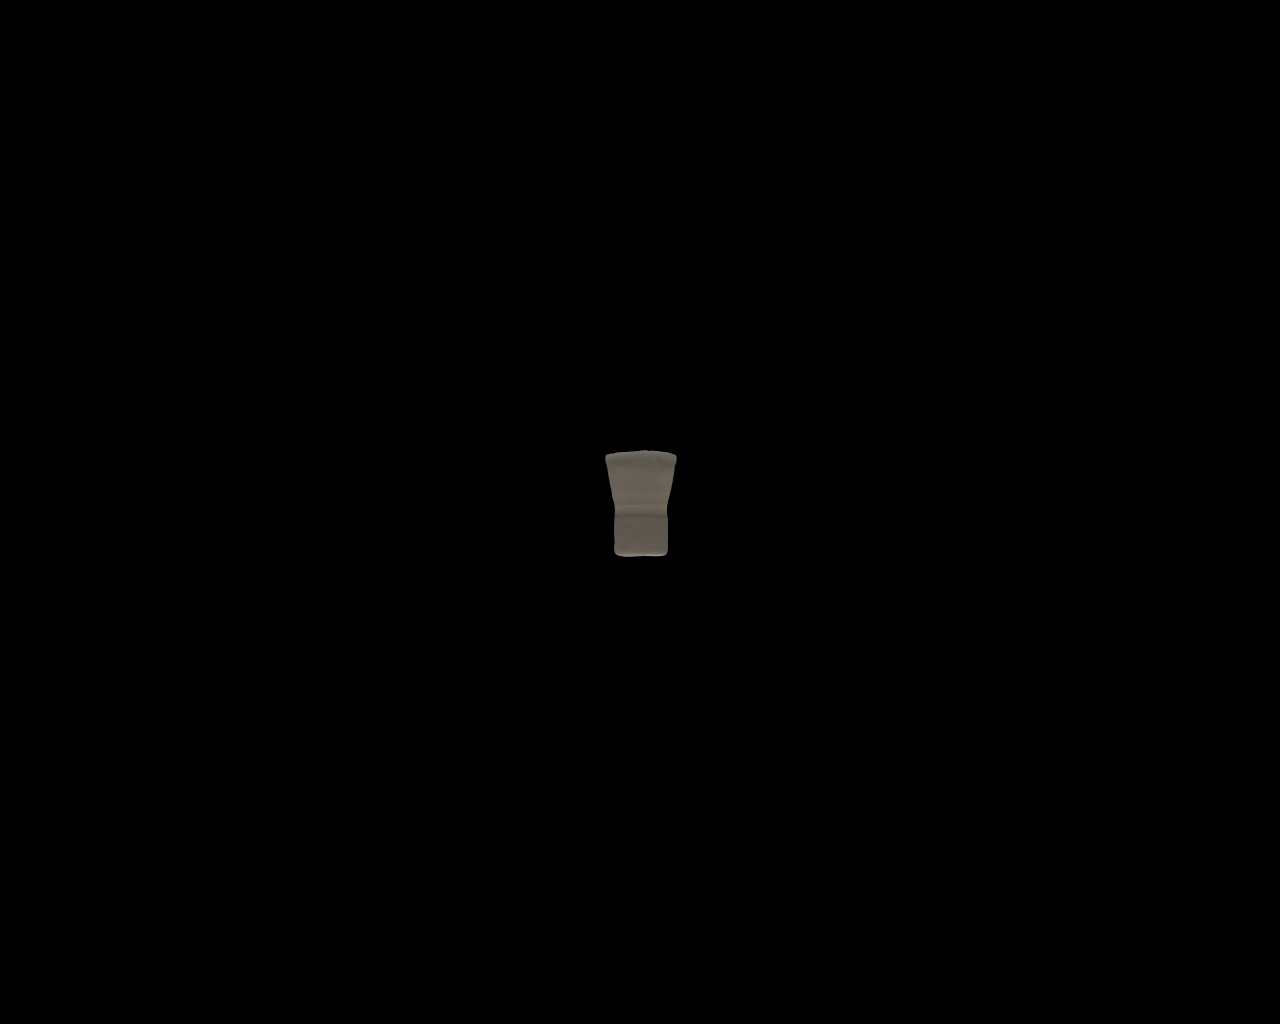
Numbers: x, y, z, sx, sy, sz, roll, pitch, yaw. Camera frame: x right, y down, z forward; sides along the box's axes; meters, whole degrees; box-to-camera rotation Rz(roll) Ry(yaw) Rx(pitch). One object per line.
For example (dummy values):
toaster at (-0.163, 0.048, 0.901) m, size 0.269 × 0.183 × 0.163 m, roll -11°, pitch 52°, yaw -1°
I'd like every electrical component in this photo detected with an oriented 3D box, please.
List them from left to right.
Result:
electrical component at (0.001, -0.003, 0.650) m, size 0.044 × 0.065 × 0.044 m, roll 0°, pitch -2°, yaw 0°
